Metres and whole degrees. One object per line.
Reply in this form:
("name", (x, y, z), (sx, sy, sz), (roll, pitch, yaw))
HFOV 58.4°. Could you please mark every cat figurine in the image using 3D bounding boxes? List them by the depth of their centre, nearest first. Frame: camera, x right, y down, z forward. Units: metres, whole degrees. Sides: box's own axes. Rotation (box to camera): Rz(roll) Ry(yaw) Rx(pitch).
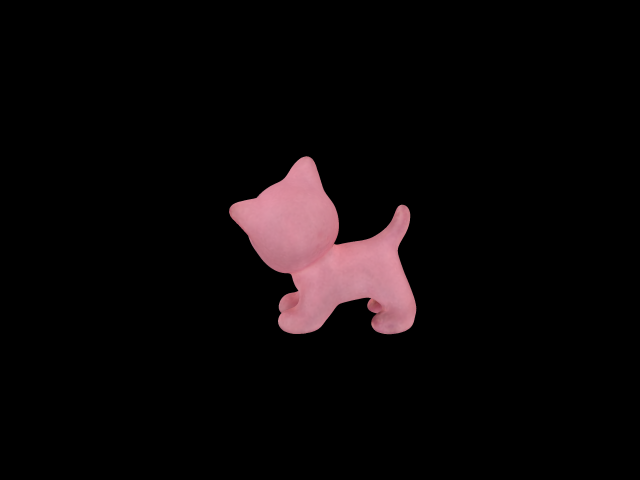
("cat figurine", (0.004, 0.001, 0.400), (0.128, 0.118, 0.067), (-1, 11, -3))
